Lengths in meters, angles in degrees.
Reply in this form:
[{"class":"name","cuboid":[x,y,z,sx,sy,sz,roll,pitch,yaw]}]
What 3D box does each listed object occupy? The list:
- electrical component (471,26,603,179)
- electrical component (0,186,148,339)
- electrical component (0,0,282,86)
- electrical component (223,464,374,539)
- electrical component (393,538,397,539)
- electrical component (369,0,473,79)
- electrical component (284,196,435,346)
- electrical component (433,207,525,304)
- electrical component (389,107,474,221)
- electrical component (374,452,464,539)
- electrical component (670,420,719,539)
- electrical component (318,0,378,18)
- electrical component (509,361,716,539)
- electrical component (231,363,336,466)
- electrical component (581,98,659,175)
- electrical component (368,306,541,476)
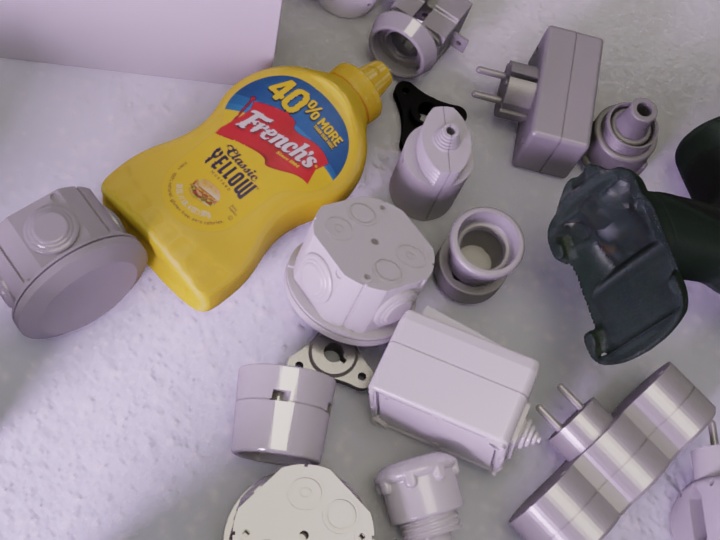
[{"class":"electrical component","cuboid":[0.110,-0.113,0.699,0.076,0.047,0.083,14,68,-4]},{"class":"electrical component","cuboid":[-0.163,-0.003,0.596,0.080,0.080,0.051,-33,73,-19]},{"class":"electrical component","cuboid":[-0.141,-0.172,0.649,0.186,0.105,0.060,6,68,-7]},{"class":"electrical component","cuboid":[-0.032,0.145,0.576,0.080,0.051,0.080,3,69,-8]},{"class":"electrical component","cuboid":[0.027,0.184,0.576,0.040,0.040,0.078,-15,72,-14]},{"class":"electrical component","cuboid":[0.037,-0.158,0.706,0.066,0.048,0.055,34,60,4]},{"class":"electrical component","cuboid":[0.000,0.000,0.625,0.080,0.051,0.080,14,44,-14]},{"class":"electrical component","cuboid":[0.070,-0.007,0.648,0.045,0.055,0.045,3,69,-8]},{"class":"electrical component","cuboid":[0.046,-0.066,0.652,0.043,0.081,0.043,3,69,-8]},{"class":"electrical component","cuboid":[0.037,0.134,0.596,0.048,0.048,0.062,-13,79,-14]},{"class":"electrical component","cuboid":[0.209,0.122,0.610,0.043,0.077,0.079,1,69,-8]},{"class":"electrical component","cuboid":[-0.021,-0.206,0.696,0.079,0.077,0.043,10,69,-5]},{"class":"electrical component","cuboid":[0.134,0.099,0.620,0.138,0.052,0.073,-40,80,-20]},{"class":"electrical component","cuboid":[-0.044,0.081,0.597,0.055,0.055,0.047,9,72,-6]},{"class":"electrical component","cuboid":[0.171,-0.088,0.691,0.048,0.062,0.048,3,69,-7]},{"class":"electrical component","cuboid":[0.060,0.069,0.605,0.096,0.061,0.061,22,67,12]}]
